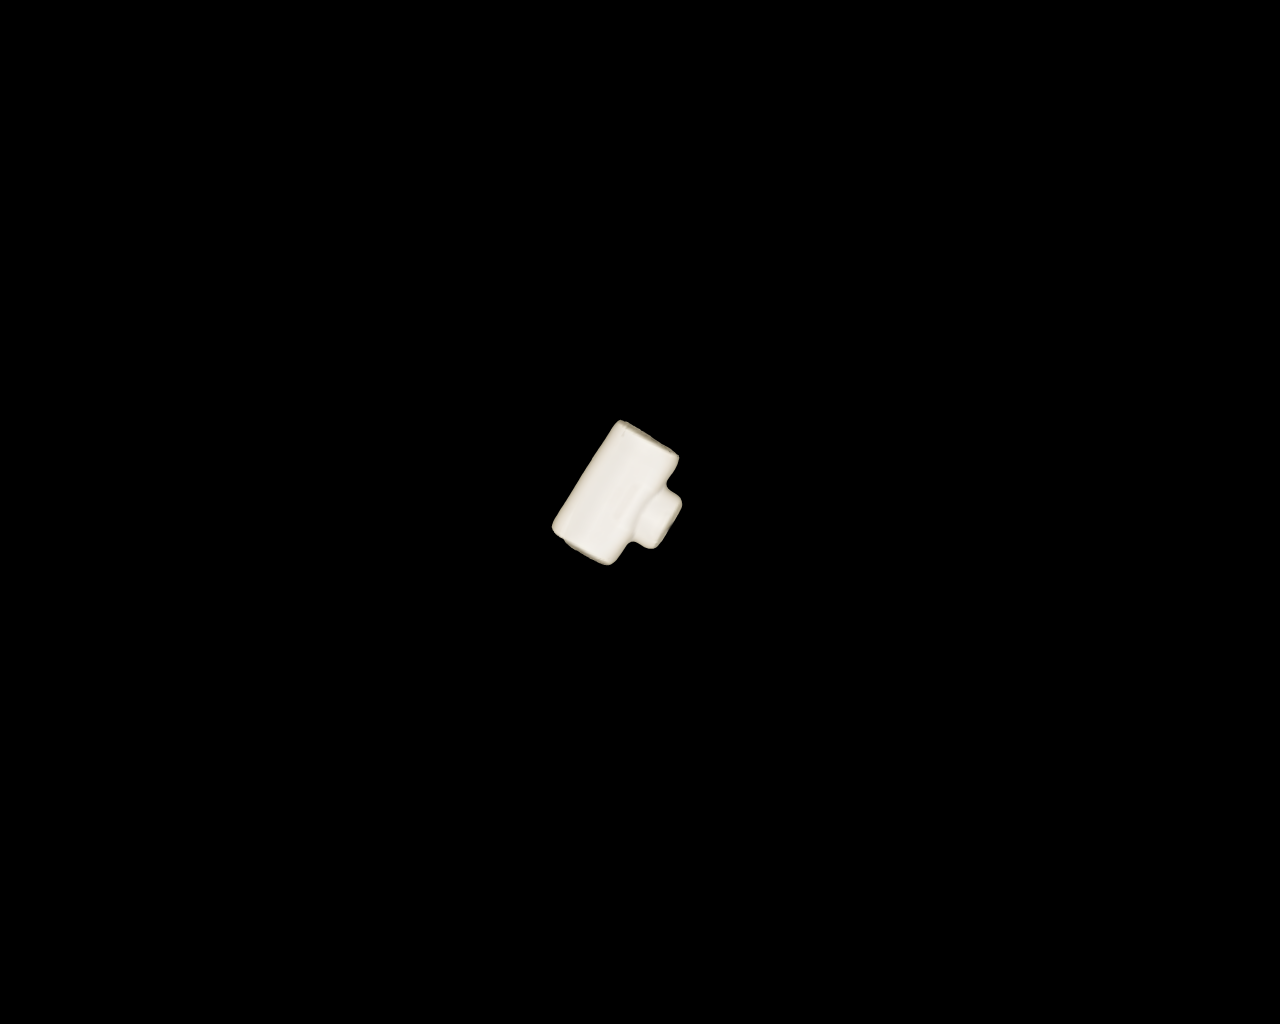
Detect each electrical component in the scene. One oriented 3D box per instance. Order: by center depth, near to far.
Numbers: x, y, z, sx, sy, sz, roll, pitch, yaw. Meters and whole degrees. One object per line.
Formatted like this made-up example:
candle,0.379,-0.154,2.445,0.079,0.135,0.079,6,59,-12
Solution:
electrical component,0.001,-0.003,0.650,0.079,0.077,0.043,32,4,-2
